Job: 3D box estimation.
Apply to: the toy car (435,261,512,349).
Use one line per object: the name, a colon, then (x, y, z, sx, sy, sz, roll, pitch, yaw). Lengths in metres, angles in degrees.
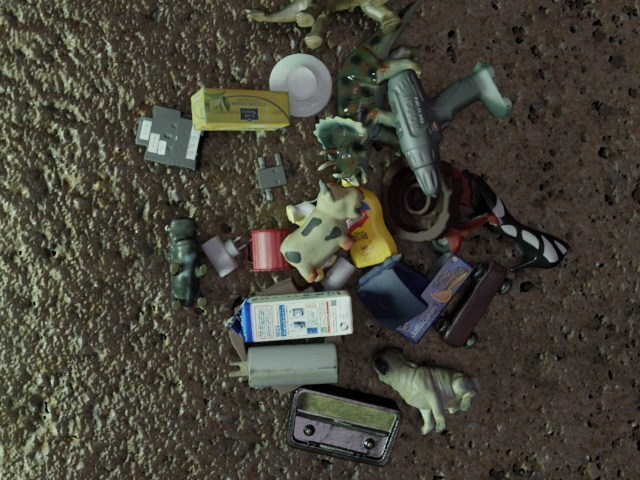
toy car: (0.322, 0.135, 1.131, 0.089, 0.053, 0.202, 28, 96, -9)

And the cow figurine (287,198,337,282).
cow figurine: (-0.002, -0.002, 1.102, 0.098, 0.068, 0.167, -18, 96, -7)

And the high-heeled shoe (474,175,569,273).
high-heeled shoe: (0.418, -0.045, 1.114, 0.145, 0.086, 0.248, -26, 96, -8)

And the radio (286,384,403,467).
radio: (0.045, 0.381, 1.124, 0.230, 0.073, 0.131, 14, 93, -3)

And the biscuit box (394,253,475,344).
biscuit box: (0.233, 0.118, 1.122, 0.063, 0.059, 0.202, 37, 92, -4)

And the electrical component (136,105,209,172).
electrical component: (-0.297, -0.205, 1.078, 0.134, 0.058, 0.114, 14, 91, -3)

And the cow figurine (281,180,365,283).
cow figurine: (0.007, -0.028, 1.019, 0.195, 0.085, 0.127, -43, 103, 8)

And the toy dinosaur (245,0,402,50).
toy dinosaur: (0.086, -0.492, 1.018, 0.472, 0.105, 0.198, -13, 65, -1)

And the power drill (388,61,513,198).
power drill: (0.237, -0.216, 0.976, 0.207, 0.086, 0.232, -25, 88, 1)

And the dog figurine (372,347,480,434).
dog figurine: (0.222, 0.281, 1.122, 0.172, 0.121, 0.190, -28, 75, -33)

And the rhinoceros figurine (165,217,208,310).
rhinoceros figurine: (-0.267, 0.049, 1.076, 0.073, 0.112, 0.190, -4, 107, -18)

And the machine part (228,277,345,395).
machine part: (-0.067, 0.192, 1.101, 0.201, 0.087, 0.201, -30, 95, -2)

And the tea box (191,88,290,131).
tea box: (-0.153, -0.248, 1.034, 0.169, 0.098, 0.068, -4, 95, -27)

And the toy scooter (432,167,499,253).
toy scooter: (0.286, -0.068, 1.072, 0.135, 0.075, 0.183, -9, 81, 37)

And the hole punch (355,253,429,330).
hole punch: (0.145, 0.107, 1.071, 0.115, 0.092, 0.142, 31, 132, -23)

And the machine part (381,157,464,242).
machine part: (0.200, -0.080, 1.062, 0.056, 0.180, 0.179, -2, 95, -45)

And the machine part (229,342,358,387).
machine part: (-0.051, 0.237, 1.024, 0.243, 0.079, 0.079, -4, 94, -2)

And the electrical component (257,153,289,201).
electrical component: (-0.096, -0.130, 1.109, 0.063, 0.021, 0.094, -11, 94, -2)

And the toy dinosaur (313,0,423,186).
toy dinosaur: (0.096, -0.296, 1.066, 0.192, 0.131, 0.404, 8, 87, -4)
